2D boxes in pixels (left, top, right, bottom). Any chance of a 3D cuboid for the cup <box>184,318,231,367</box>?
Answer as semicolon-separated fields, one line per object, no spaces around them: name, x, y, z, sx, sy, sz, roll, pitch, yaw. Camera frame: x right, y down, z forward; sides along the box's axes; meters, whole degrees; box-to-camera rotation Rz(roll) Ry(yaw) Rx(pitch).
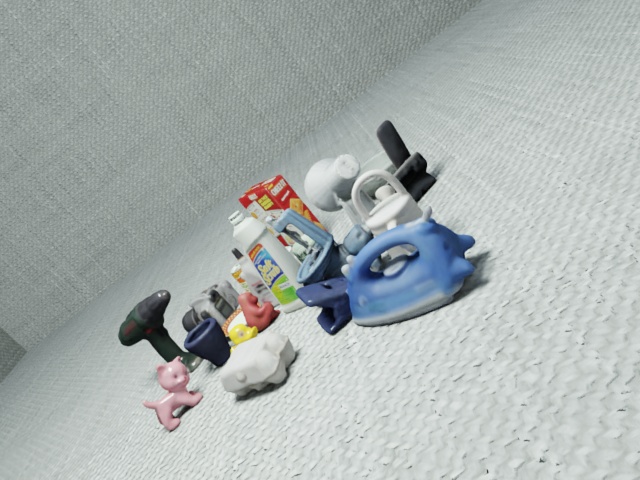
cup;-0.251;0.239;1.298;0.117;0.095;0.092;-15;30;53

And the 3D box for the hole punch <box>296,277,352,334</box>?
hole punch;0.018;0.107;1.090;0.101;0.091;0.108;-41;18;-7

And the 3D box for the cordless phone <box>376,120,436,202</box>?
cordless phone;0.166;-0.172;1.327;0.148;0.185;0.094;-48;20;-27

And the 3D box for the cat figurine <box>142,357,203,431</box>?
cat figurine;-0.315;0.313;1.206;0.128;0.118;0.067;-49;20;-28

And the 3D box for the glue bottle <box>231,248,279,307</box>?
glue bottle;-0.149;0.085;1.344;0.078;0.173;0.037;-31;19;23

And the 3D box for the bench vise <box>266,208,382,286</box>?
bench vise;0.008;0.001;1.157;0.207;0.220;0.121;-39;18;-1

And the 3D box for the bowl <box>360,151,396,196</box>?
bowl;0.161;-0.168;1.514;0.167;0.075;0.167;-35;18;13

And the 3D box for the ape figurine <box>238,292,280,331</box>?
ape figurine;-0.149;0.156;1.303;0.076;0.092;0.077;-45;19;-19

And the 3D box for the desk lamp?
desk lamp;0.078;-0.094;1.266;0.118;0.214;0.202;-45;18;-17

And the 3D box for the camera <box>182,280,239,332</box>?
camera;-0.303;0.183;1.532;0.136;0.101;0.143;-30;20;27

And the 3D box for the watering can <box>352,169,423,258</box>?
watering can;0.133;-0.048;1.071;0.101;0.194;0.172;-40;18;-4

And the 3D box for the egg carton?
egg carton;-0.120;0.236;1.084;0.150;0.069;0.107;-28;21;32

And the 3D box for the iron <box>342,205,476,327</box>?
iron;0.121;0.047;0.947;0.257;0.142;0.119;-29;20;29

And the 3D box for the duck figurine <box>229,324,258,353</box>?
duck figurine;-0.154;0.212;1.185;0.104;0.086;0.077;-27;21;34

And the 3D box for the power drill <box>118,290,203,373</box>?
power drill;-0.377;0.230;1.384;0.229;0.209;0.076;-28;21;32
